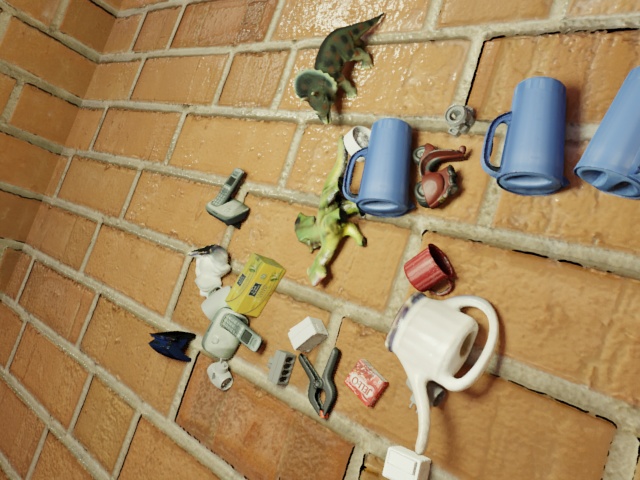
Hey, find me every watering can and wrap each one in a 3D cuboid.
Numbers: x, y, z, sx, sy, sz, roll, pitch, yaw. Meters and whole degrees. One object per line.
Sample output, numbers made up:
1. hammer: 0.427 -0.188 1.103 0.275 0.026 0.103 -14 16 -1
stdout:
1. watering can: 0.233 0.253 1.104 0.226 0.102 0.351 26 73 40

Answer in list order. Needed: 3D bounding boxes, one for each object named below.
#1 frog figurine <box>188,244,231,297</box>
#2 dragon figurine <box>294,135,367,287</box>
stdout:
1. frog figurine: -0.345 0.099 1.655 0.137 0.124 0.158 -10 103 27
2. dragon figurine: 0.004 -0.072 1.436 0.240 0.121 0.418 -23 59 39
